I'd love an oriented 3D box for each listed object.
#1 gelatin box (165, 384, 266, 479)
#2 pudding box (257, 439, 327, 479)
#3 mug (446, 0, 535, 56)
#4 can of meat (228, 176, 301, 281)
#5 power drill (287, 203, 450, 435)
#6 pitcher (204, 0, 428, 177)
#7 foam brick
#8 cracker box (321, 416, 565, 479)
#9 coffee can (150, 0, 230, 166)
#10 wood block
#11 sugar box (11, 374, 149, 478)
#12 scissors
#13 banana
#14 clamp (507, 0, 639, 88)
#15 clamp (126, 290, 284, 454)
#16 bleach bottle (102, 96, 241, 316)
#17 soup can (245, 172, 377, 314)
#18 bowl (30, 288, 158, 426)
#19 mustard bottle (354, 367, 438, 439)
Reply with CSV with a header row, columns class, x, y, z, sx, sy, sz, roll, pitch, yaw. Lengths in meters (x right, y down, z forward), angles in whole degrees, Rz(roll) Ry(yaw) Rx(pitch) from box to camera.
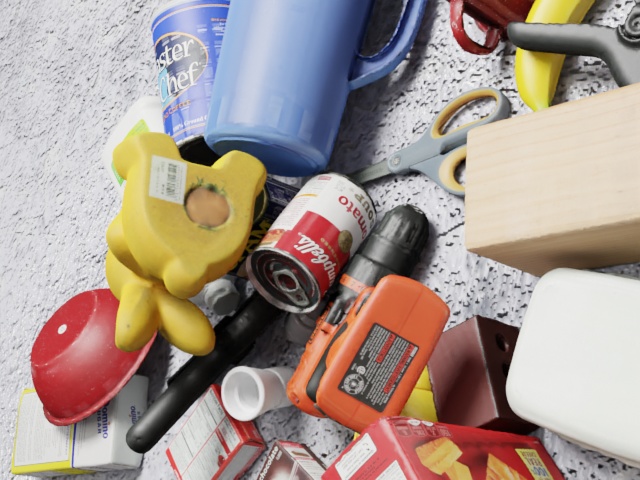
class,x,y,z,sx,sy,sz,roll,pitch,yaw
gelatin box,-0.094,0.185,0.947,0.089,0.030,0.073,-54,43,18
pudding box,-0.024,0.231,0.851,0.090,0.039,0.113,36,103,46
mug,0.127,-0.200,0.818,0.093,0.081,0.117,13,85,47
can of meat,-0.054,-0.009,0.935,0.102,0.083,0.057,-42,50,28
power drill,0.040,0.058,0.774,0.184,0.057,0.188,-63,5,0
pitcher,-0.010,-0.180,0.911,0.149,0.144,0.243,-5,69,53
foam brick,0.113,0.101,0.746,0.051,0.052,0.078,-31,56,35
cracker box,0.116,0.208,0.623,0.072,0.163,0.214,-51,46,23
coffee can,-0.102,-0.146,1.005,0.103,0.102,0.140,-22,70,39
wood block,0.201,-0.040,0.677,0.207,0.090,0.090,-12,67,43
sugar box,-0.247,0.192,1.093,0.177,0.048,0.093,-13,66,39
scissors,0.075,-0.050,0.867,0.202,0.016,0.096,-34,54,34
banana,0.193,-0.174,0.777,0.070,0.037,0.198,33,102,28
clamp,0.208,-0.137,0.721,0.120,0.039,0.171,-47,58,25
clamp,-0.082,0.092,0.912,0.210,0.036,0.164,-45,4,17
bleach bottle,-0.134,-0.029,1.044,0.103,0.068,0.251,-51,48,20
soup can,-0.006,0.001,0.861,0.069,0.068,0.102,-9,33,44
bowl,-0.235,0.102,1.060,0.162,0.055,0.162,-32,31,22
mustard bottle,0.059,0.171,0.772,0.096,0.058,0.191,-8,70,57
